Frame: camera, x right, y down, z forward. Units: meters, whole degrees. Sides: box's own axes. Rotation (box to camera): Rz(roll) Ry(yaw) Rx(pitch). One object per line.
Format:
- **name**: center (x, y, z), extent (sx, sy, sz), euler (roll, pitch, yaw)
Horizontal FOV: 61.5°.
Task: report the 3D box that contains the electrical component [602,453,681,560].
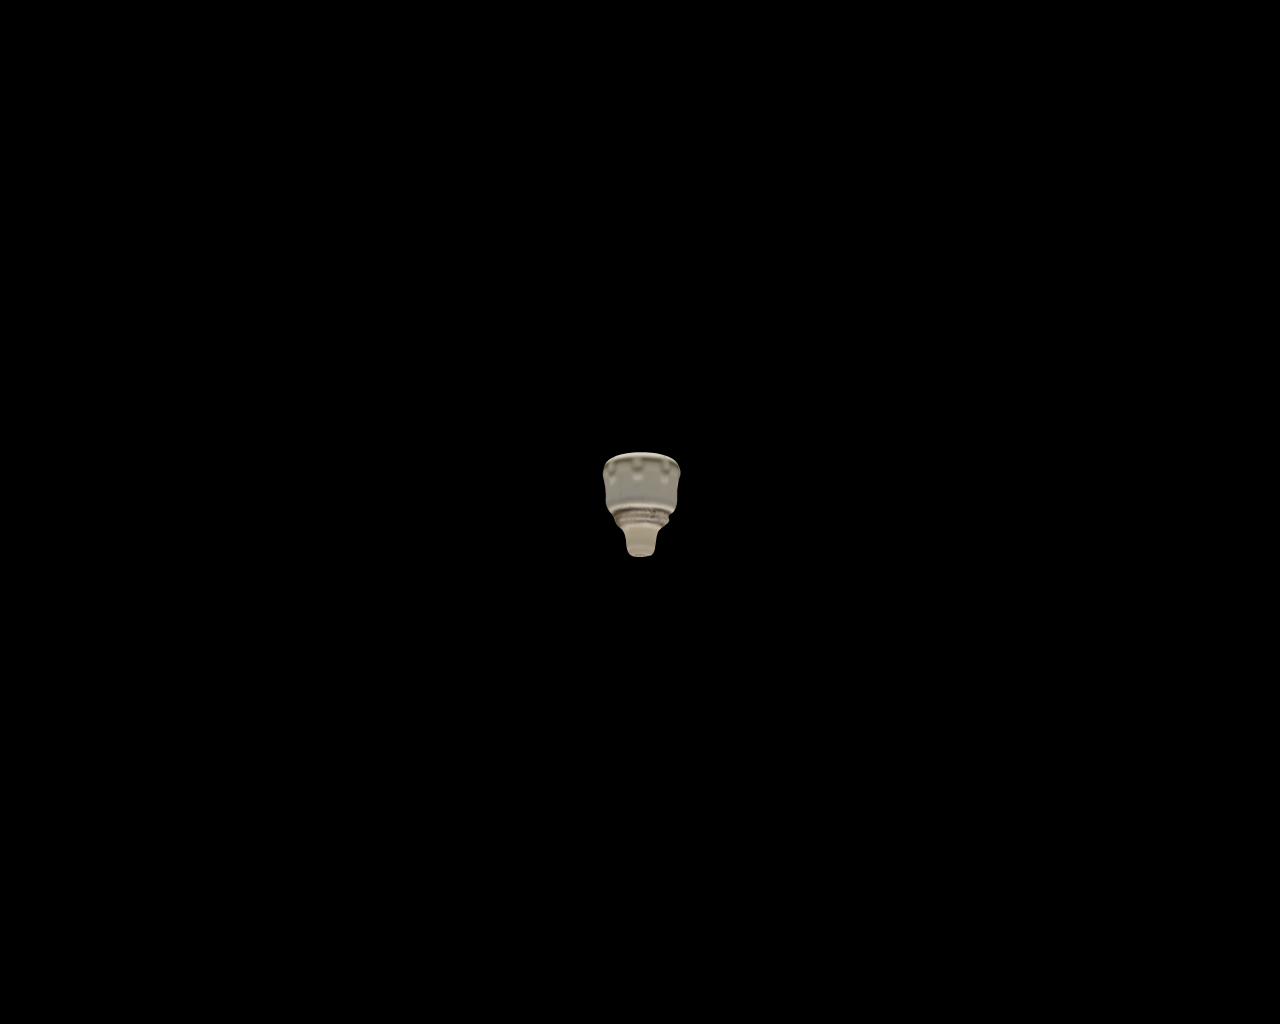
- **electrical component**: center (0.001, -0.003, 0.650), extent (0.048, 0.062, 0.048), euler (0, -14, 0)
